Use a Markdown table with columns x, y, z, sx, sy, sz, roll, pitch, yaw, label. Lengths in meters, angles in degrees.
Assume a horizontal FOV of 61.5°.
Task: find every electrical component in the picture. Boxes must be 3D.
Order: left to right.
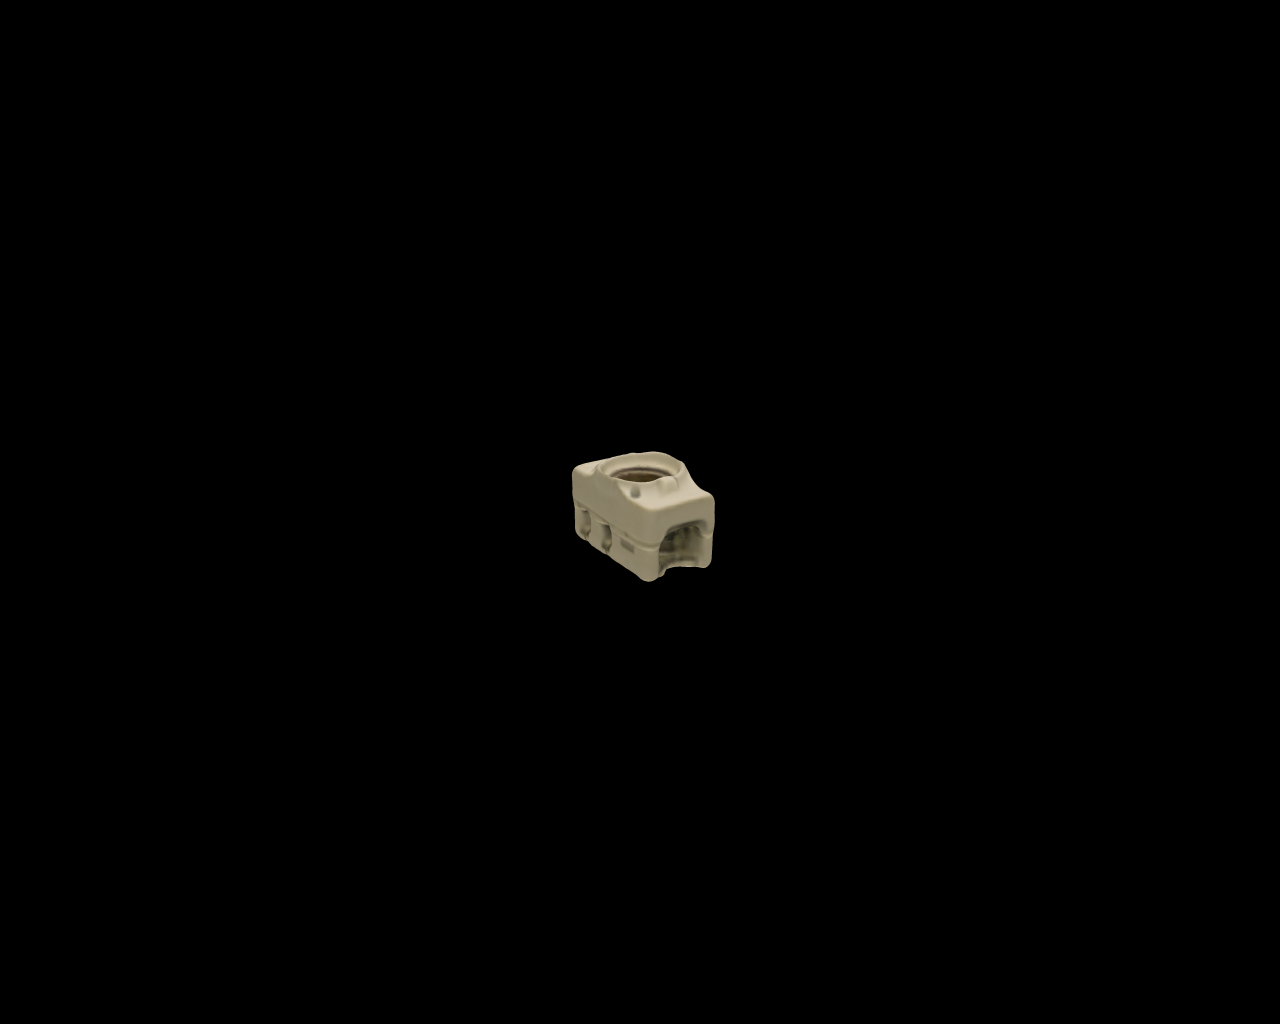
| x | y | z | sx | sy | sz | roll | pitch | yaw | label |
| --- | --- | --- | --- | --- | --- | --- | --- | --- | --- |
| 0.001 | -0.003 | 0.650 | 0.050 | 0.055 | 0.089 | -13 | 26 | -29 | electrical component |
